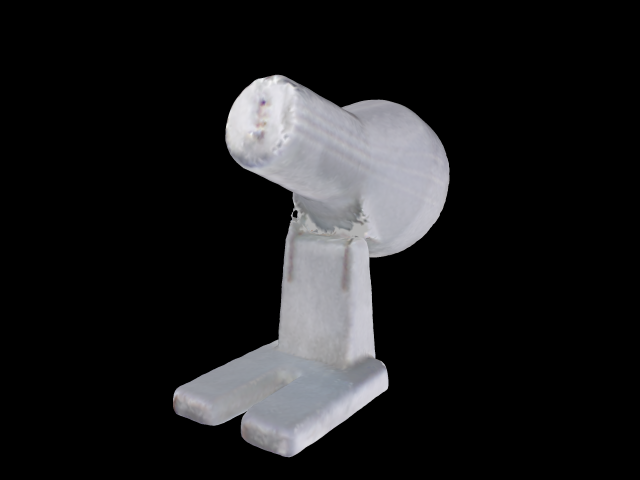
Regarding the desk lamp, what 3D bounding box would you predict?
[{"bbox_3d":[0.004,0.001,0.400,0.117,0.213,0.204,6,11,32],"label":"desk lamp"}]
